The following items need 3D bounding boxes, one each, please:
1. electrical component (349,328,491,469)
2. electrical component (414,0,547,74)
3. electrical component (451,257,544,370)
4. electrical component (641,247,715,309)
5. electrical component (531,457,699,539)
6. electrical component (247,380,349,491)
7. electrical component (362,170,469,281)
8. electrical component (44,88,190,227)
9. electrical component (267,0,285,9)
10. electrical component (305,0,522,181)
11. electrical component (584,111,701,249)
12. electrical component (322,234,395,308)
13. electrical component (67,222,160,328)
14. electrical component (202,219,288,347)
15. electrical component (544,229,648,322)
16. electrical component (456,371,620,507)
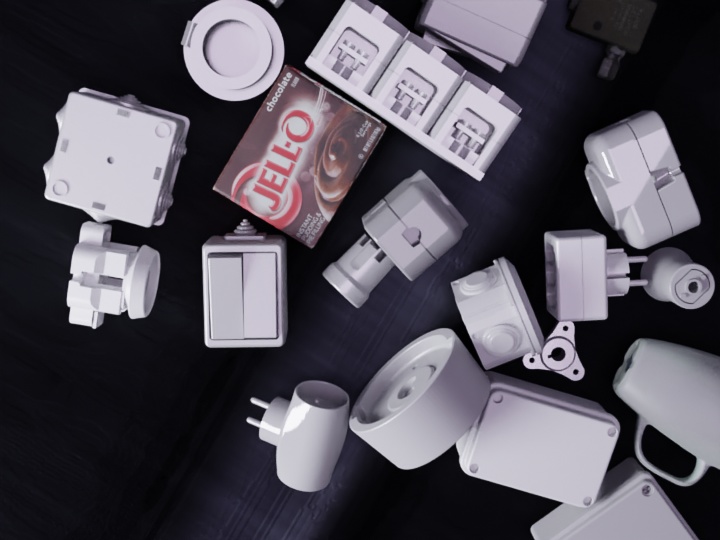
[{"bbox_3d":[0.052,0.104,0.828,0.108,0.108,0.060,-42,104,5],"label":"electrical component"},{"bbox_3d":[0.081,-0.190,0.804,0.096,0.061,0.061,23,97,-5],"label":"electrical component"},{"bbox_3d":[0.107,0.034,0.831,0.051,0.080,0.080,-22,99,7],"label":"electrical component"},{"bbox_3d":[0.249,0.008,0.837,0.044,0.065,0.044,0,99,-2],"label":"electrical component"},{"bbox_3d":[0.214,0.229,0.874,0.109,0.056,0.108,-37,98,4],"label":"electrical component"},{"bbox_3d":[-0.054,0.125,0.855,0.079,0.043,0.077,20,114,16],"label":"electrical component"},{"bbox_3d":[0.041,-0.035,0.809,0.059,0.095,0.053,-41,97,4],"label":"electrical component"},{"bbox_3d":[-0.185,-0.085,0.820,0.100,0.048,0.099,16,98,-4],"label":"electrical component"},{"bbox_3d":[-0.016,-0.276,0.767,0.060,0.105,0.186,41,96,-7],"label":"electrical component"},{"bbox_3d":[0.039,-0.135,0.797,0.150,0.089,0.061,33,96,-6],"label":"electrical component"},{"bbox_3d":[0.214,-0.068,0.830,0.059,0.053,0.095,-24,98,2],"label":"electrical component"},{"bbox_3d":[0.000,0.000,0.843,0.040,0.040,0.046,44,90,-7],"label":"electrical component"},{"bbox_3d":[-0.188,0.006,0.829,0.057,0.058,0.078,9,98,0],"label":"electrical component"},{"bbox_3d":[-0.088,0.010,0.830,0.062,0.061,0.096,-1,99,-1],"label":"electrical component"},{"bbox_3d":[0.188,0.003,0.844,0.077,0.047,0.065,-3,99,-1],"label":"electrical component"},{"bbox_3d":[0.141,0.135,0.857,0.113,0.057,0.078,17,98,-4],"label":"electrical component"}]
